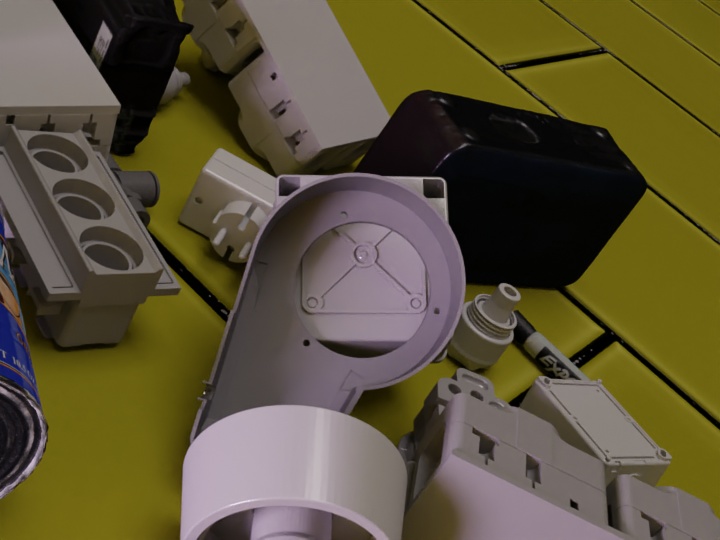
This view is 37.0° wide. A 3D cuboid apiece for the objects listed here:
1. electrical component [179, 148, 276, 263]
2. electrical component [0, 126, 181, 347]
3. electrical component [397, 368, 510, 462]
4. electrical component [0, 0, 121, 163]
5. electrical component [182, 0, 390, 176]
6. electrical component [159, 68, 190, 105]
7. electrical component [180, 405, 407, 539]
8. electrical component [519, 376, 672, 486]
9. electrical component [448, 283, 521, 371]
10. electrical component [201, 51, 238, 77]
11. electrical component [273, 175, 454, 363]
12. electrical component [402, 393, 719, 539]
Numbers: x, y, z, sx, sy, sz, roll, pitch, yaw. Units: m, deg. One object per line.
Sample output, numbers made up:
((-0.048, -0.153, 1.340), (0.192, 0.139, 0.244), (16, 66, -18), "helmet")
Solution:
((-0.078, -0.030, 0.720), (0.083, 0.047, 0.075), (29, 31, -5), "electrical component")
((-0.166, -0.019, 0.613), (0.079, 0.063, 0.121), (-2, 45, -42), "electrical component")
((0.056, 0.105, 0.635), (0.058, 0.057, 0.078), (23, 32, -14), "electrical component")
((-0.227, -0.120, 0.691), (0.089, 0.061, 0.150), (-7, 44, -35), "electrical component")
((-0.063, -0.170, 0.866), (0.105, 0.060, 0.186), (-22, 81, -53), "electrical component")
((-0.154, -0.144, 0.827), (0.035, 0.035, 0.061), (41, 30, 16), "electrical component")
((-0.032, 0.120, 0.496), (0.108, 0.108, 0.060), (21, 39, -17), "electrical component")
((0.140, 0.114, 0.698), (0.062, 0.061, 0.096), (6, 31, -35), "electrical component")
((0.089, 0.037, 0.754), (0.043, 0.062, 0.043), (22, 33, -15), "electrical component")
((-0.102, -0.186, 0.923), (0.062, 0.048, 0.048), (18, 33, -33), "electrical component")
((0.000, 0.000, 0.664), (0.109, 0.056, 0.108), (0, 70, -4), "electrical component")
((0.106, 0.151, 0.567), (0.186, 0.105, 0.060), (27, 32, -7), "electrical component")
